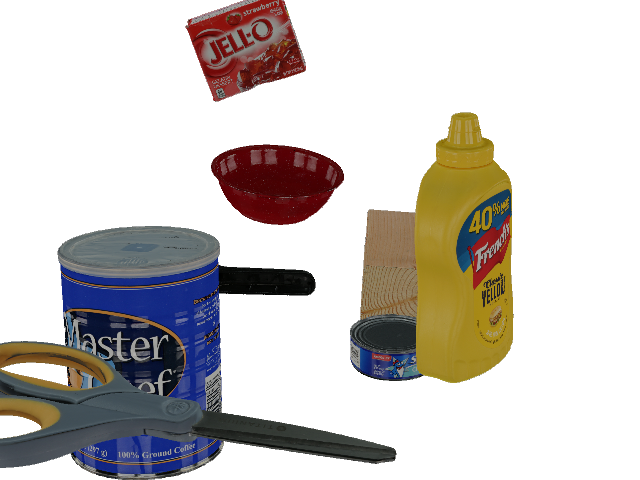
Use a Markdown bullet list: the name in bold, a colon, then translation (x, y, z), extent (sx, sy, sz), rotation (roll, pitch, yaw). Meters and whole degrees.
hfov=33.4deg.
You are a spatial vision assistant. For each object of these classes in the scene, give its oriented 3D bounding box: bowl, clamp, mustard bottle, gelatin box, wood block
- **bowl**: translation (-0.054, -0.063, 1.298), extent (0.162, 0.055, 0.162), rotation (5, 26, -3)
- **clamp**: translation (-0.133, 0.045, 1.071), extent (0.210, 0.036, 0.164), rotation (12, 21, 37)
- **mustard bottle**: translation (0.106, 0.001, 0.783), extent (0.058, 0.192, 0.096), rotation (14, 27, 38)
- **gelatin box**: translation (-0.066, -0.173, 0.945), extent (0.089, 0.073, 0.030), rotation (-18, 23, 5)
- **wood block**: translation (0.109, 0.036, 1.582), extent (0.091, 0.090, 0.206), rotation (5, 24, 2)

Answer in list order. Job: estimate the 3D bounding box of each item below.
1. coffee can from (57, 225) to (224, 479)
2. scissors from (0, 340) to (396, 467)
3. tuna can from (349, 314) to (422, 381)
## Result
- **coffee can**: translation (-0.116, 0.070, 0.700), extent (0.103, 0.140, 0.103), rotation (0, 15, 0)
- **scissors**: translation (-0.078, 0.084, 0.457), extent (0.202, 0.016, 0.096), rotation (14, 27, 26)
- **tuna can**: translation (0.072, 0.105, 1.051), extent (0.086, 0.034, 0.086), rotation (0, 20, 0)
